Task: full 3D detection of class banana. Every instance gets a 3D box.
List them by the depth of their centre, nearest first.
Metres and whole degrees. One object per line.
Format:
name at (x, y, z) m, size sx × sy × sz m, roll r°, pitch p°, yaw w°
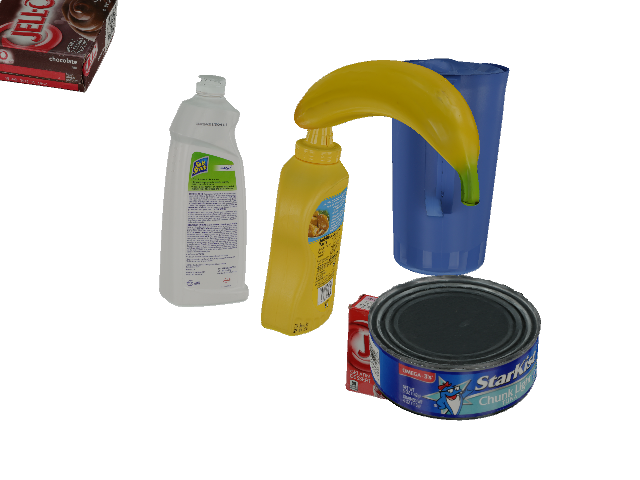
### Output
banana at (0.043, -0.085, 0.699) m, size 0.037 × 0.070 × 0.198 m, roll 18°, pitch 9°, yaw -37°

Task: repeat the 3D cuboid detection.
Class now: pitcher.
pitcher at (0.140, -0.084, 1.227) m, size 0.149 × 0.243 × 0.145 m, roll -9°, pitch 19°, yaw -32°

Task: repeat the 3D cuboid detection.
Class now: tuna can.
tuna can at (0.067, 0.053, 0.538) m, size 0.086 × 0.034 × 0.086 m, roll -2°, pitch 28°, yaw 1°

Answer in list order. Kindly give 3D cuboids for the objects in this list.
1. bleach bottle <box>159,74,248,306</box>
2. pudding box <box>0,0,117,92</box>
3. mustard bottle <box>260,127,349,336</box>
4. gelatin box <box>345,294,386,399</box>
bleach bottle at (-0.122, -0.055, 1.178) m, size 0.102 × 0.251 × 0.068 m, roll -4°, pitch 19°, yaw -32°
pudding box at (-0.221, -0.167, 0.868) m, size 0.090 × 0.039 × 0.113 m, roll 9°, pitch 35°, yaw -1°
mustard bottle at (-0.010, -0.015, 0.970) m, size 0.058 × 0.192 × 0.096 m, roll 17°, pitch 23°, yaw 22°
gelatin box at (0.064, 0.087, 0.817) m, size 0.089 × 0.073 × 0.030 m, roll 12°, pitch 24°, yaw 24°
